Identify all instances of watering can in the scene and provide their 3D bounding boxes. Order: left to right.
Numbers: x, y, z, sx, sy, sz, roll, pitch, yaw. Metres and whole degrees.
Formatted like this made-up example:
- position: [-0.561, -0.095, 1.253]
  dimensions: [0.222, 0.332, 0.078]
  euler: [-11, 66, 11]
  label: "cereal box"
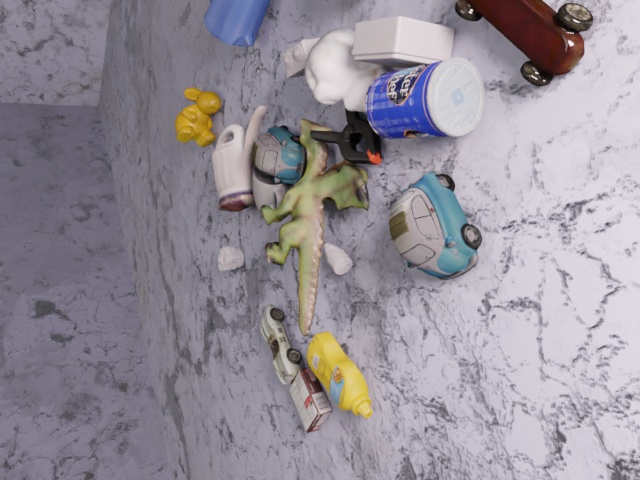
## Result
- position: [-0.203, -0.193, 1.311]
  dimensions: [0.104, 0.225, 0.345]
  euler: [-7, -6, -30]
  label: "watering can"

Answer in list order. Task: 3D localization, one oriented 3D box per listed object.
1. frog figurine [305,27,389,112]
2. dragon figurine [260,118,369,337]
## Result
- position: [0.048, -0.273, 0.869]
  dimensions: [0.136, 0.163, 0.121]
  euler: [-30, -34, 15]
  label: "frog figurine"
- position: [0.003, -0.049, 0.981]
  dimensions: [0.122, 0.418, 0.239]
  euler: [8, -32, -37]
  label: "dragon figurine"
